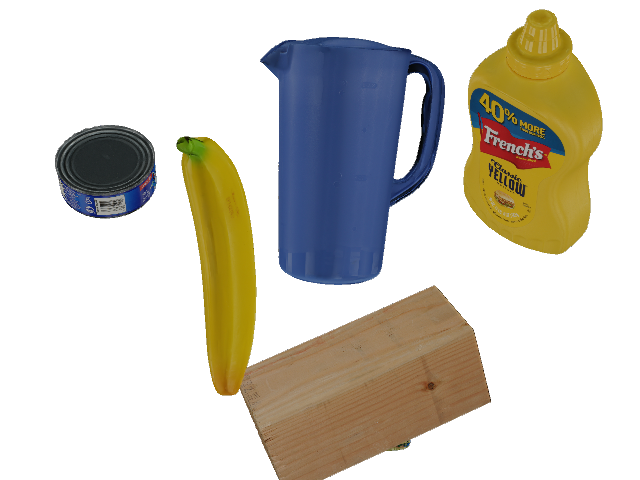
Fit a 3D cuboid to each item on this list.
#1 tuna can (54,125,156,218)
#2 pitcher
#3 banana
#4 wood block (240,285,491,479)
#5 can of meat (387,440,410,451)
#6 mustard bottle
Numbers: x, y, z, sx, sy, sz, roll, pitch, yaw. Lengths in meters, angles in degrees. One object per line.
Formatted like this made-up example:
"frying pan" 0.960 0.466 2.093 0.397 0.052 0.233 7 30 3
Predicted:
"tuna can" -0.186 -0.060 0.931 0.086 0.086 0.034 0 -41 -3
"pitcher" 0.028 -0.083 1.087 0.149 0.243 0.144 12 15 32
"banana" -0.071 0.009 0.723 0.037 0.198 0.069 5 30 23
"wood block" 0.038 0.135 0.976 0.206 0.091 0.090 -23 31 -8
"can of meat" 0.069 0.215 1.333 0.102 0.084 0.057 2 22 -14
"mustard bottle" 0.145 -0.078 0.729 0.058 0.191 0.096 -39 58 -23
